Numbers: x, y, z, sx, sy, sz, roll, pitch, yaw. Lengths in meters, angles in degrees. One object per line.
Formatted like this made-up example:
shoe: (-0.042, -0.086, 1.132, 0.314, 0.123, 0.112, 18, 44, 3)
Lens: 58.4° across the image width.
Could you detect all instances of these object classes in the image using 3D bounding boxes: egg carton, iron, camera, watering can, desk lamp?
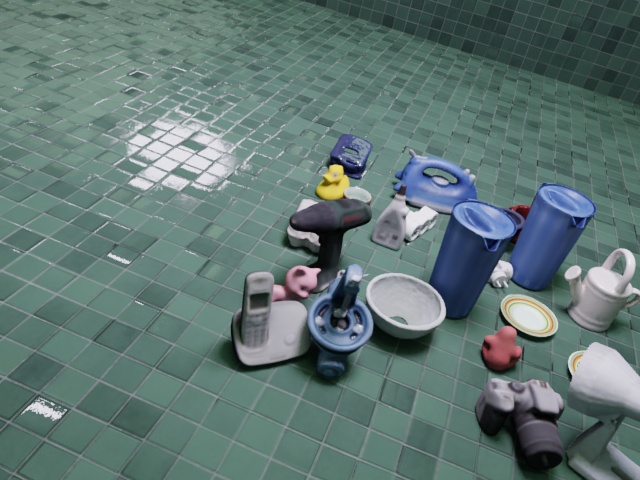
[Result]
egg carton: (-0.016, -0.036, 1.362, 0.107, 0.069, 0.150, 15, 36, 2)
iron: (0.341, -0.162, 1.594, 0.258, 0.141, 0.118, 14, 36, 0)
camera: (0.360, 0.314, 0.992, 0.143, 0.101, 0.137, 11, 36, -4)
watering can: (0.640, 0.105, 1.290, 0.173, 0.194, 0.100, -1, 38, -19)
desk lamp: (0.498, 0.304, 0.957, 0.118, 0.213, 0.202, -23, 50, -40)

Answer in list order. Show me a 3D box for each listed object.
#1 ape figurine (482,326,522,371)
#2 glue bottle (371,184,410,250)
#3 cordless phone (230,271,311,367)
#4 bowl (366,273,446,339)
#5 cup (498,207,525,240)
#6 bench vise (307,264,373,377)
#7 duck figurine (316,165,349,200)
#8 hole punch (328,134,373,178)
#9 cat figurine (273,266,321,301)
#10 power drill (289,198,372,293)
ape figurine: (0.366, 0.210, 1.143, 0.077, 0.092, 0.076, 32, 39, 23)
glue bottle: (0.180, -0.059, 1.372, 0.078, 0.173, 0.037, 23, 37, 12)
cordless phone: (-0.080, 0.130, 1.017, 0.148, 0.185, 0.094, -8, 41, -28)
bowl: (0.167, 0.147, 1.173, 0.167, 0.075, 0.167, 9, 36, -7)
cup: (0.462, -0.025, 1.489, 0.118, 0.095, 0.091, 3, 37, -15)
bench vise: (0.032, 0.111, 1.052, 0.122, 0.220, 0.207, 1, 38, -17)
duck figurine: (0.040, -0.162, 1.538, 0.105, 0.086, 0.077, -24, 50, -40)
hole punch: (0.090, -0.245, 1.661, 0.108, 0.091, 0.101, 22, 36, 11)
cat figurine: (-0.061, 0.091, 1.133, 0.128, 0.118, 0.067, 2, 37, -16)
power drill: (0.011, 0.004, 1.198, 0.075, 0.208, 0.230, 37, 41, 28)
